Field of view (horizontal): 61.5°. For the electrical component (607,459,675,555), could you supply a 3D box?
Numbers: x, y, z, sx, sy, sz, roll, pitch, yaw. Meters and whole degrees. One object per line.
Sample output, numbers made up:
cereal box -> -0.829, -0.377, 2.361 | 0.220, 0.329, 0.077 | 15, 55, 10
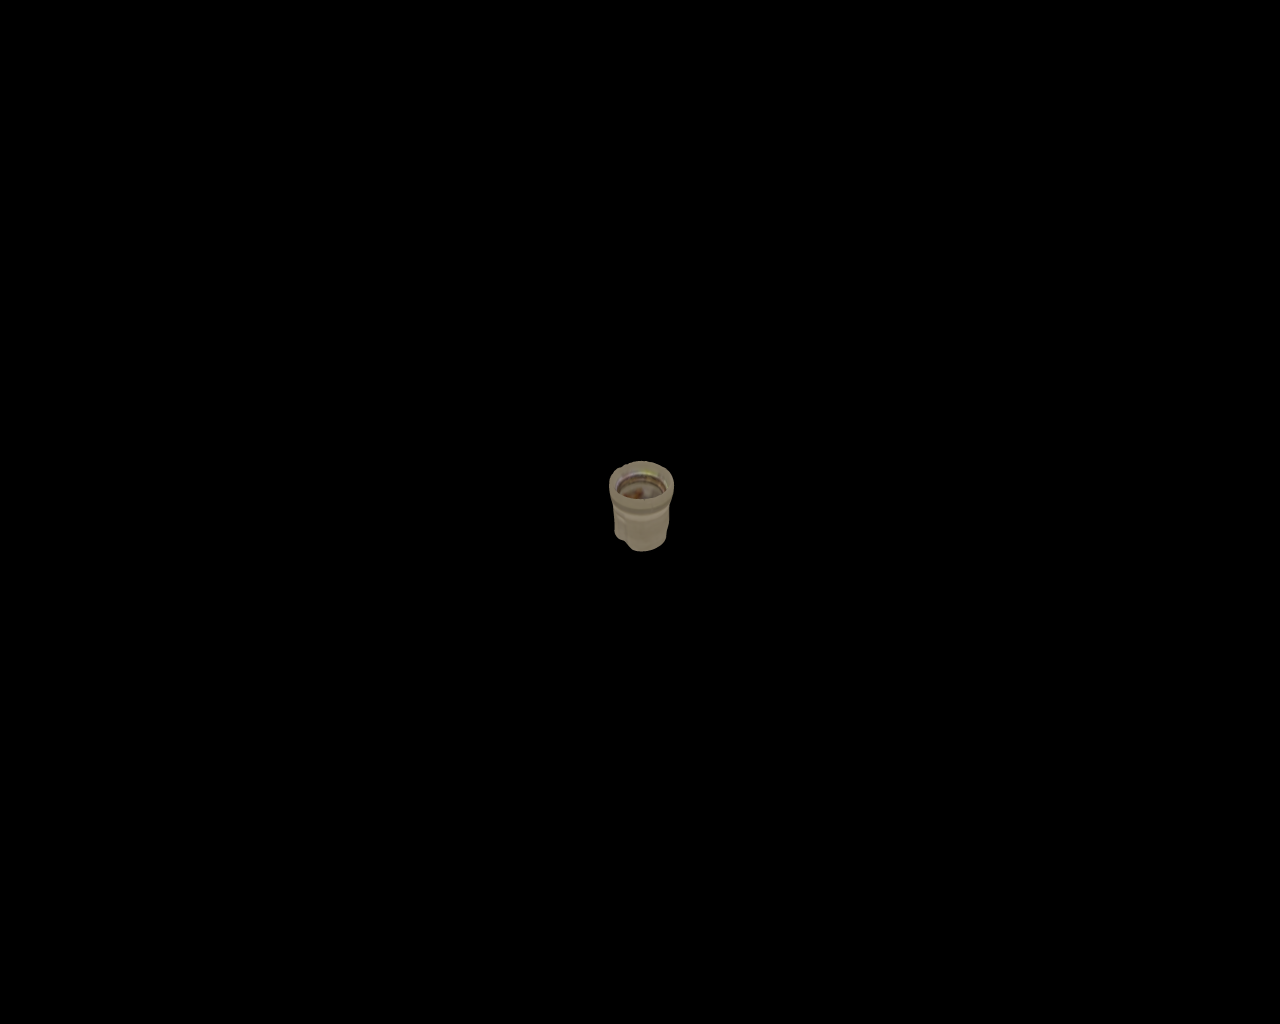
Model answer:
electrical component -> 0.001, -0.003, 0.650 | 0.040, 0.046, 0.040 | 0, 40, 0
